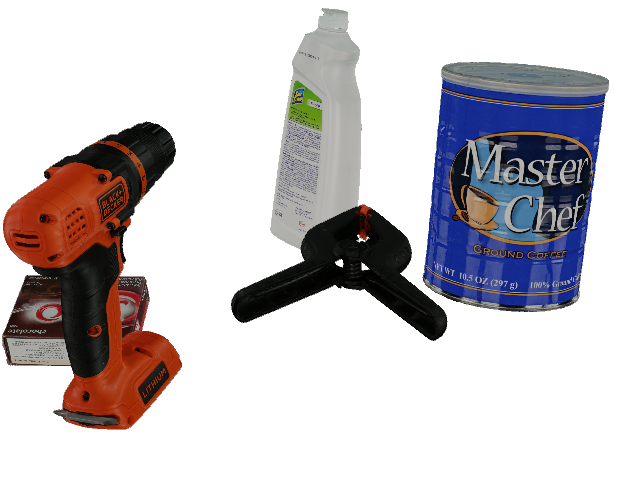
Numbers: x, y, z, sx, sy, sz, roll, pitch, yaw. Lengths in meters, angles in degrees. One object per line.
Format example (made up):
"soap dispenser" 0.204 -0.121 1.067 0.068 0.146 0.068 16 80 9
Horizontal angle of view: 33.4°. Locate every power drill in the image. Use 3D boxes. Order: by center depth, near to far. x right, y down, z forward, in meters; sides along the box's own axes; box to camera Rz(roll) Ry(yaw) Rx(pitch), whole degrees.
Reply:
"power drill" -0.146 0.023 0.756 0.057 0.188 0.184 3 25 21

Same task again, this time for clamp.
"clamp" 0.035 0.024 0.883 0.165 0.036 0.209 9 25 13

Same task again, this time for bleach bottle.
"bleach bottle" 0.006 -0.116 1.131 0.067 0.251 0.103 -11 26 -43

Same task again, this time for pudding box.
"pudding box" -0.214 0.070 0.943 0.113 0.039 0.090 -1 33 1

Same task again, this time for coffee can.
"coffee can" 0.122 -0.037 0.680 0.103 0.140 0.103 3 16 -1
